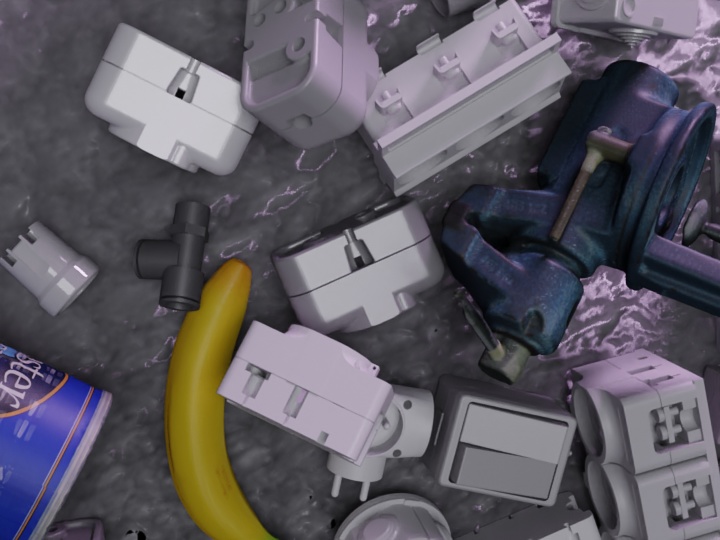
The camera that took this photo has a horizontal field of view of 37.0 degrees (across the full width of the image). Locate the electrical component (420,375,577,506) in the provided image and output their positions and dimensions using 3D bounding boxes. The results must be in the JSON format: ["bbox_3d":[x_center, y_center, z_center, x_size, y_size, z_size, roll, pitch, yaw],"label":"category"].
[{"bbox_3d":[0.096,0.112,0.694,0.096,0.061,0.061,13,95,-11],"label":"electrical component"}]

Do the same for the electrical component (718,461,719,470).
[{"bbox_3d":[0.276,0.174,0.732,0.099,0.064,0.099,-1,98,-9],"label":"electrical component"}]

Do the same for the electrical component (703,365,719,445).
[{"bbox_3d":[0.281,0.099,0.716,0.083,0.076,0.047,8,96,-11],"label":"electrical component"}]

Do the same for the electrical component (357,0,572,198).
[{"bbox_3d":[0.057,-0.106,0.654,0.121,0.078,0.063,-31,80,-4],"label":"electrical component"}]

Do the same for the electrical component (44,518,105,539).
[{"bbox_3d":[-0.203,0.195,0.659,0.095,0.054,0.059,-8,99,-8],"label":"electrical component"}]

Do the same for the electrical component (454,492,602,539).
[{"bbox_3d":[0.115,0.196,0.715,0.089,0.050,0.055,-22,100,-6],"label":"electrical component"}]

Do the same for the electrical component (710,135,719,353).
[{"bbox_3d":[0.288,-0.017,0.708,0.089,0.062,0.150,-6,99,-9],"label":"electrical component"}]

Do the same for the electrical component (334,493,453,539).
[{"bbox_3d":[0.025,0.189,0.691,0.080,0.051,0.080,-6,112,-14],"label":"electrical component"}]

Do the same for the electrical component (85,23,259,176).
[{"bbox_3d":[-0.110,-0.096,0.633,0.095,0.054,0.059,26,93,-12],"label":"electrical component"}]

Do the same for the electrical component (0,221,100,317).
[{"bbox_3d":[-0.186,-0.001,0.642,0.046,0.040,0.040,43,89,-6],"label":"electrical component"}]

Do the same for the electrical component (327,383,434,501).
[{"bbox_3d":[0.001,0.109,0.686,0.077,0.044,0.079,10,99,-10],"label":"electrical component"}]

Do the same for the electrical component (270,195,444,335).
[{"bbox_3d":[0.000,0.000,0.666,0.095,0.054,0.059,-24,101,-6],"label":"electrical component"}]

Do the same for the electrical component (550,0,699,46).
[{"bbox_3d":[0.166,-0.186,0.651,0.100,0.048,0.099,-1,99,-41],"label":"electrical component"}]

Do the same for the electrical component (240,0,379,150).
[{"bbox_3d":[-0.028,-0.121,0.618,0.059,0.054,0.095,33,49,-47],"label":"electrical component"}]

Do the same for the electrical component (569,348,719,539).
[{"bbox_3d":[0.186,0.138,0.698,0.062,0.089,0.150,-14,100,-7],"label":"electrical component"}]

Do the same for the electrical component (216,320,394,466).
[{"bbox_3d":[-0.029,0.069,0.632,0.089,0.050,0.055,24,78,10],"label":"electrical component"}]

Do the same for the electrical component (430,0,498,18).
[{"bbox_3d":[0.078,-0.193,0.639,0.077,0.079,0.043,-28,82,-5],"label":"electrical component"}]
